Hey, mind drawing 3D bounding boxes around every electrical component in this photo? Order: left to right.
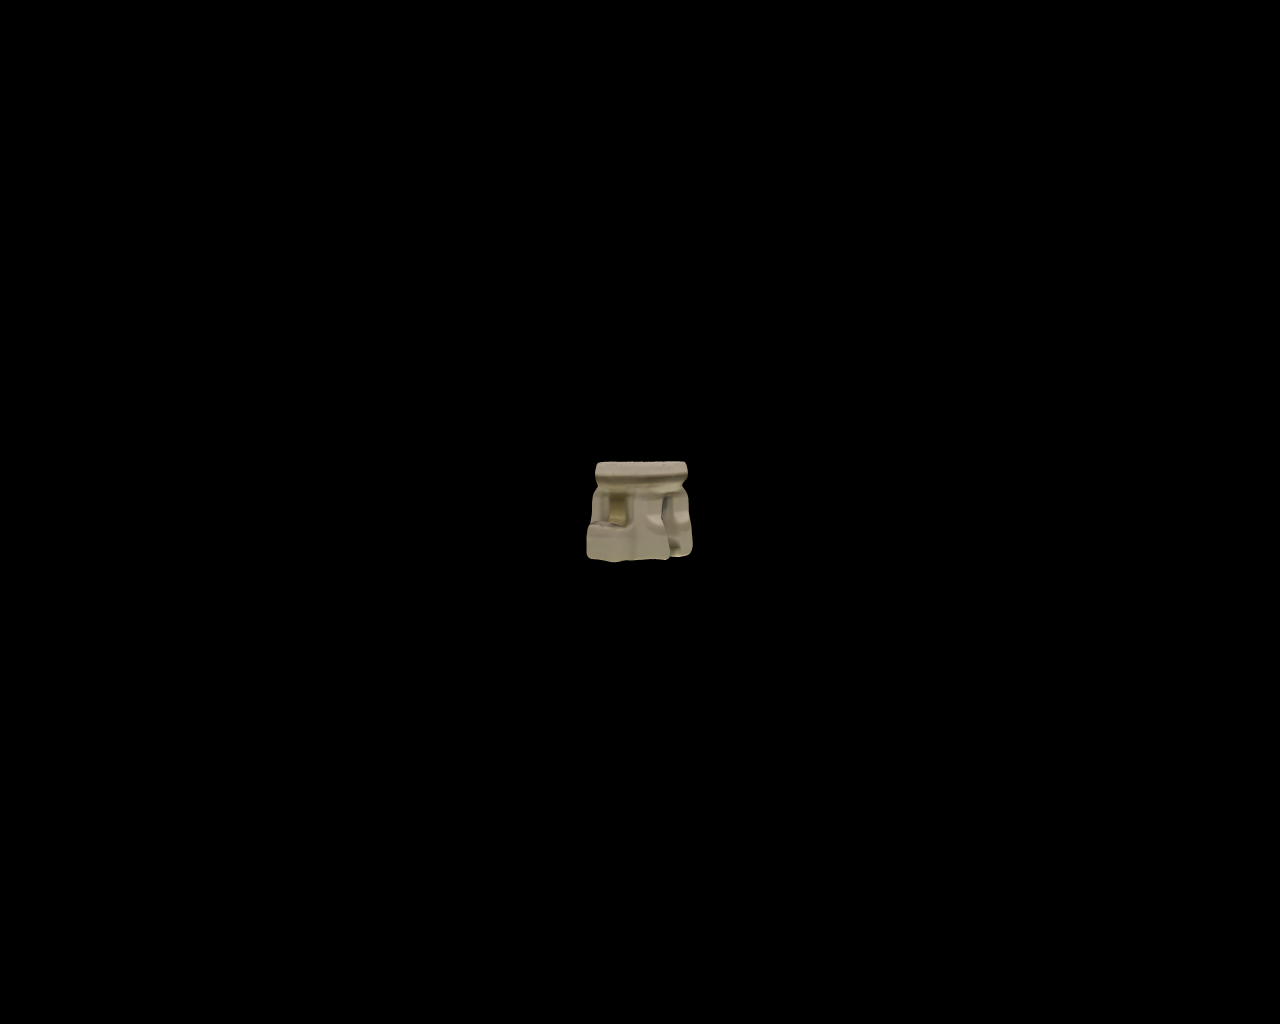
[{"bbox_3d":[0.001,-0.003,0.650,0.058,0.057,0.078,4,6,39],"label":"electrical component"}]
